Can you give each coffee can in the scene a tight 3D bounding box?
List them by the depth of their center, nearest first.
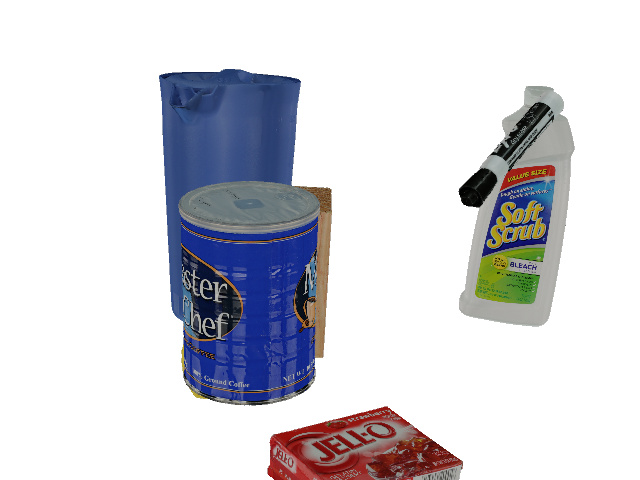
[{"bbox_3d":[-0.053,0.037,0.797,0.103,0.140,0.103,1,20,-1],"label":"coffee can"}]

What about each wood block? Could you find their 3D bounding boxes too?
[{"bbox_3d":[-0.035,0.040,1.396,0.090,0.206,0.091,3,23,-2],"label":"wood block"}]

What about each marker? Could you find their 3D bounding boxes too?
[{"bbox_3d":[0.133,-0.064,0.746,0.020,0.020,0.121,0,39,50],"label":"marker"}]

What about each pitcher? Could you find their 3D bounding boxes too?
[{"bbox_3d":[-0.083,-0.044,1.038,0.149,0.243,0.145,-2,15,-17],"label":"pitcher"}]

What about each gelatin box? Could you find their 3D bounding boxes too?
[{"bbox_3d":[0.025,0.131,0.618,0.089,0.030,0.073,-7,23,-34],"label":"gelatin box"}]

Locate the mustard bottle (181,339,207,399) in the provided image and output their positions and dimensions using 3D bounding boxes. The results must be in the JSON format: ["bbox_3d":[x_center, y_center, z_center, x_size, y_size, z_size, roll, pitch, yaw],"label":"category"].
[{"bbox_3d":[-0.107,0.085,1.177,0.058,0.096,0.191,1,27,4],"label":"mustard bottle"}]

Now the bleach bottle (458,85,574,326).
[{"bbox_3d":[0.210,-0.039,1.135,0.103,0.251,0.068,9,19,16],"label":"bleach bottle"}]
